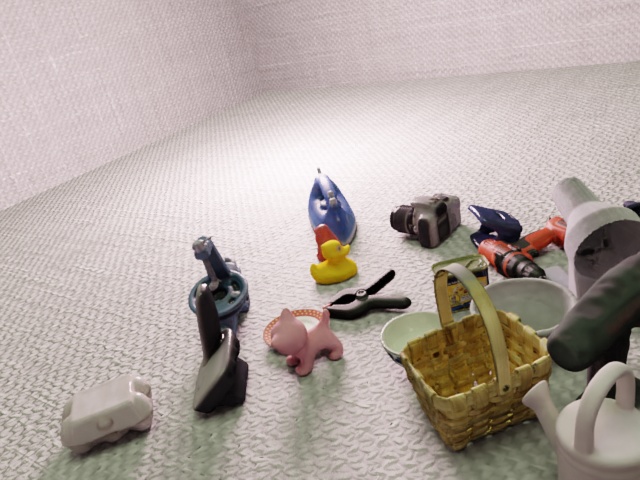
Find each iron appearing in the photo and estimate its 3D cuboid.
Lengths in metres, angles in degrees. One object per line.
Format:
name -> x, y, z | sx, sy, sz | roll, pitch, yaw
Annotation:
iron -> 0.028, -0.092, 1.470 | 0.118, 0.142, 0.258 | -15, 25, -5

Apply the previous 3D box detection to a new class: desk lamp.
desk lamp -> 0.445, 0.013, 0.960 | 0.118, 0.214, 0.203 | -12, 25, 2

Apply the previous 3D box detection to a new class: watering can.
watering can -> 0.302, 0.216, 0.624 | 0.172, 0.194, 0.101 | 6, 31, 35

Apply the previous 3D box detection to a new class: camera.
camera -> 0.242, -0.061, 1.349 | 0.136, 0.101, 0.143 | 9, 33, 40

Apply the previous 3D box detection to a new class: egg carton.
egg carton -> -0.350, 0.286, 0.946 | 0.150, 0.069, 0.107 | -19, 25, -12

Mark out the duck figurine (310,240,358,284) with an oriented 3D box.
duck figurine -> 0.025, 0.043, 1.255 | 0.104, 0.086, 0.077 | -14, 25, -2

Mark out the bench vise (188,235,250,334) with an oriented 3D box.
bench vise -> -0.212, 0.076, 1.141 | 0.121, 0.220, 0.207 | -18, 25, -10

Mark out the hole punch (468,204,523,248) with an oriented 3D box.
hole punch -> 0.379, -0.035, 1.239 | 0.101, 0.091, 0.108 | -14, 25, -1

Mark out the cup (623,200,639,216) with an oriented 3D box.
cup -> 0.611, -0.019, 1.086 | 0.091, 0.095, 0.117 | -13, 25, 0

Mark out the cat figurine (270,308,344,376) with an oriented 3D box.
cat figurine -> -0.031, 0.165, 0.986 | 0.128, 0.118, 0.067 | -24, 27, -23

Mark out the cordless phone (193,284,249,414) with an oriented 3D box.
cordless phone -> -0.186, 0.178, 0.955 | 0.094, 0.185, 0.147 | -14, 25, -2

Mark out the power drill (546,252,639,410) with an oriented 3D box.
power drill -> 0.389, 0.130, 0.746 | 0.230, 0.209, 0.075 | -26, 28, -25

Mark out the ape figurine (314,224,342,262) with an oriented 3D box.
ape figurine -> 0.012, 0.005, 1.334 | 0.076, 0.092, 0.078 | 0, 28, 27

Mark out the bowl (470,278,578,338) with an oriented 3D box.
bowl -> 0.331, 0.133, 0.928 | 0.167, 0.075, 0.167 | -11, 25, 5
